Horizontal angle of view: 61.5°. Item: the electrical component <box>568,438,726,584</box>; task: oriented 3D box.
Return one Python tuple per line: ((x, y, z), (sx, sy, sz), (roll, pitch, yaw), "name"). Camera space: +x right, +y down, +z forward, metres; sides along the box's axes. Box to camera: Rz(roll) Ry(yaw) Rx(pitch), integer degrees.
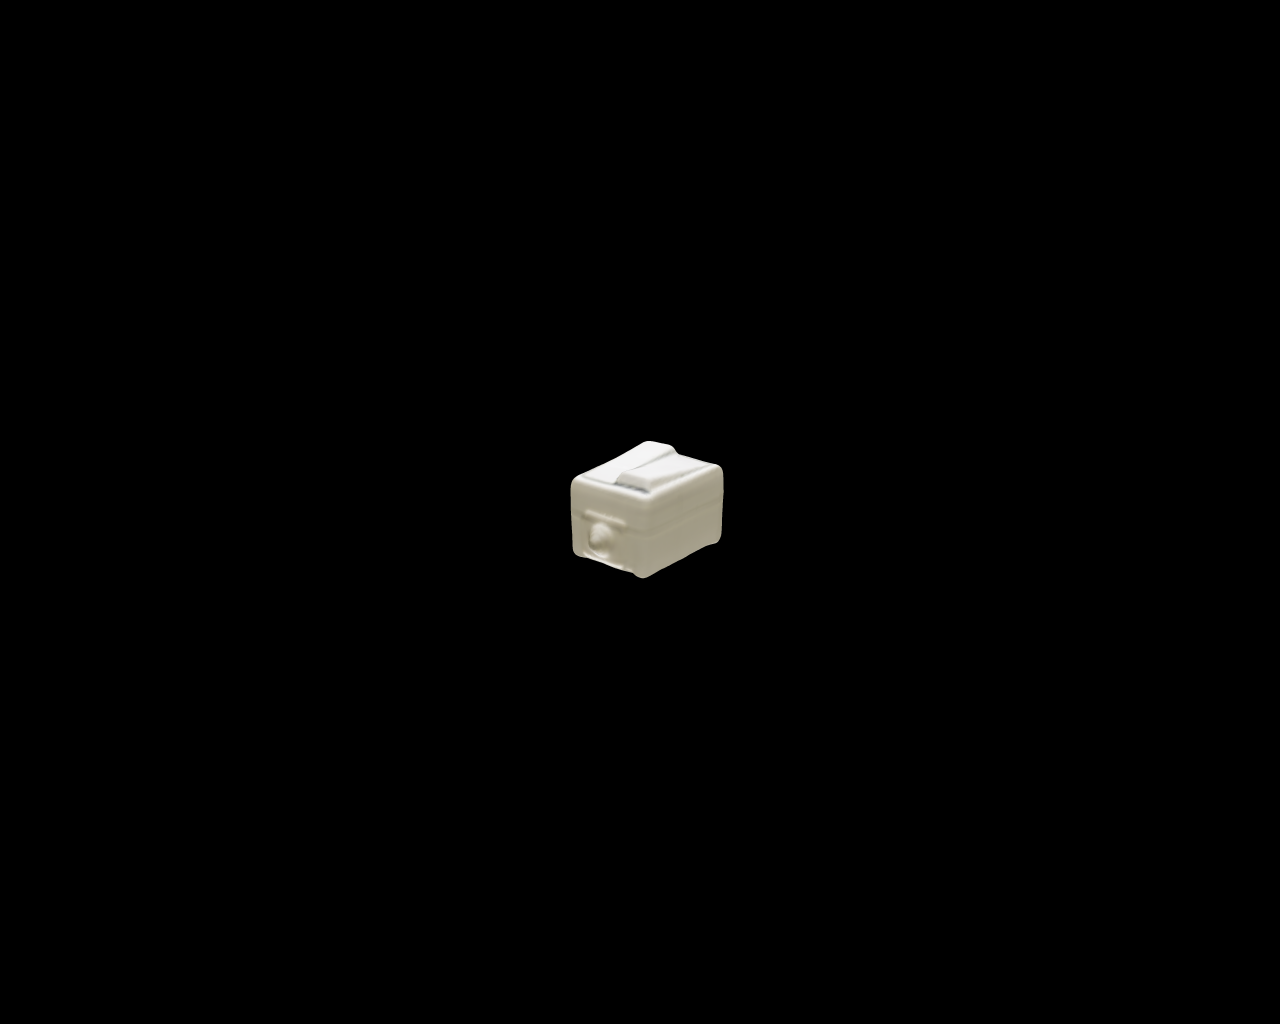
((0.001, -0.003, 0.650), (0.062, 0.061, 0.096), (17, 28, 37), "electrical component")
